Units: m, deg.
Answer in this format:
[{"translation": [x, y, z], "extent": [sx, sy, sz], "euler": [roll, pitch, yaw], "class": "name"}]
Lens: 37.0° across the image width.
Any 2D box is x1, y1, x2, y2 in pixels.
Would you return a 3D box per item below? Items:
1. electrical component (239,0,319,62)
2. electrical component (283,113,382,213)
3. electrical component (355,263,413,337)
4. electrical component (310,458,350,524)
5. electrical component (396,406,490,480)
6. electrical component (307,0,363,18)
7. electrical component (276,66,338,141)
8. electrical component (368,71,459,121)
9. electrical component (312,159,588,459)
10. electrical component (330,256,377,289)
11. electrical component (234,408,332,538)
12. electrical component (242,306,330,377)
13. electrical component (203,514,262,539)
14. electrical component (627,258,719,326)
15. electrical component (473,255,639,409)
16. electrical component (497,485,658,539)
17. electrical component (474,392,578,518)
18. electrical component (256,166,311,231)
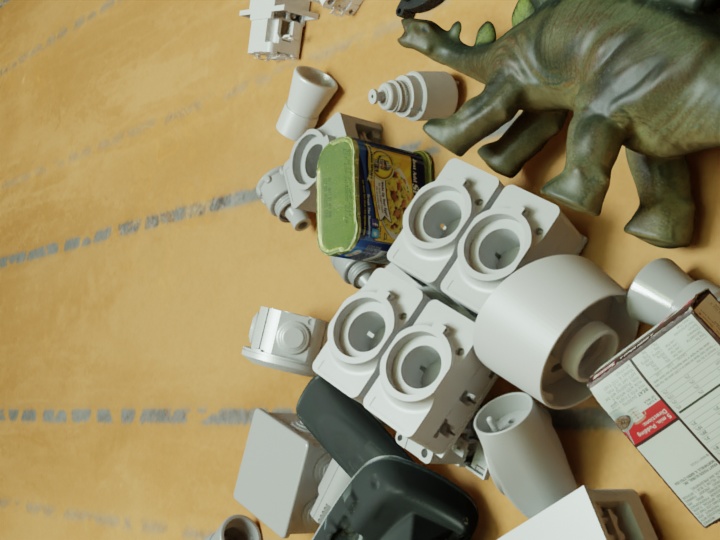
[{"translation": [-0.083, -0.241, 1.072], "extent": [0.081, 0.042, 0.063], "euler": [11, 93, 52], "class": "electrical component"}, {"translation": [-0.025, -0.094, 0.960], "extent": [0.089, 0.056, 0.050], "euler": [-39, 55, 40], "class": "electrical component"}, {"translation": [0.039, 0.046, 0.860], "extent": [0.100, 0.048, 0.099], "euler": [-42, 53, 38], "class": "electrical component"}, {"translation": [-0.011, 0.183, 0.900], "extent": [0.043, 0.043, 0.081], "euler": [45, 117, 45], "class": "electrical component"}, {"translation": [0.065, 0.119, 0.803], "extent": [0.081, 0.064, 0.042], "euler": [27, 103, 50], "class": "electrical component"}, {"translation": [-0.021, -0.274, 1.002], "extent": [0.081, 0.042, 0.063], "euler": [-50, 50, 34], "class": "electrical component"}, {"translation": [-0.053, -0.155, 1.020], "extent": [0.044, 0.044, 0.065], "euler": [55, 128, 41], "class": "electrical component"}, {"translation": [0.043, -0.141, 0.874], "extent": [0.040, 0.078, 0.040], "euler": [16, 109, 57], "class": "electrical component"}, {"translation": [0.060, 0.023, 0.766], "extent": [0.105, 0.060, 0.186], "euler": [31, 86, 39], "class": "electrical component"}, {"translation": [0.000, 0.000, 0.929], "extent": [0.035, 0.035, 0.061], "euler": [-57, 47, 27], "class": "electrical component"}, {"translation": [-0.062, 0.179, 0.958], "extent": [0.100, 0.048, 0.099], "euler": [23, 101, 50], "class": "electrical component"}, {"translation": [-0.062, 0.064, 0.957], "extent": [0.080, 0.080, 0.051], "euler": [10, 85, 51], "class": "electrical component"}, {"translation": [-0.129, 0.265, 1.031], "extent": [0.065, 0.044, 0.044], "euler": [-40, 54, 45], "class": "electrical component"}, {"translation": [0.201, 0.023, 0.669], "extent": [0.055, 0.045, 0.045], "euler": [38, 112, 47], "class": "electrical component"}, {"translation": [0.133, 0.041, 0.708], "extent": [0.064, 0.099, 0.099], "euler": [40, 114, 40], "class": "electrical component"}, {"translation": [0.122, 0.232, 0.713], "extent": [0.186, 0.060, 0.105], "euler": [-44, 52, 37], "class": "electrical component"}, {"translation": [0.114, 0.117, 0.743], "extent": [0.044, 0.077, 0.079], "euler": [-22, 22, 19], "class": "electrical component"}, {"translation": [-0.067, -0.065, 1.016], "extent": [0.048, 0.048, 0.062], "euler": [-51, 55, 32], "class": "electrical component"}]
